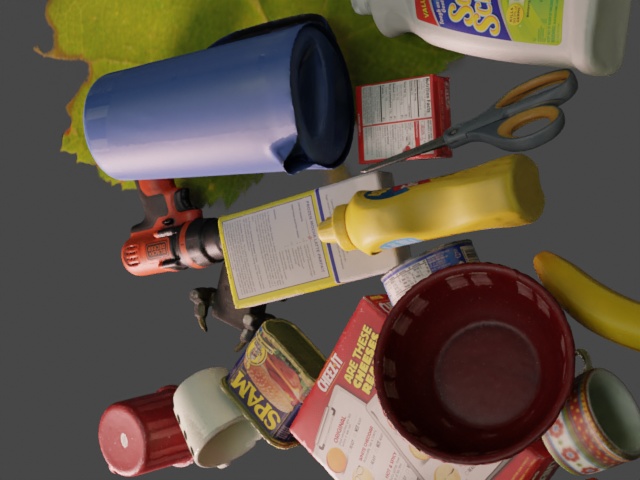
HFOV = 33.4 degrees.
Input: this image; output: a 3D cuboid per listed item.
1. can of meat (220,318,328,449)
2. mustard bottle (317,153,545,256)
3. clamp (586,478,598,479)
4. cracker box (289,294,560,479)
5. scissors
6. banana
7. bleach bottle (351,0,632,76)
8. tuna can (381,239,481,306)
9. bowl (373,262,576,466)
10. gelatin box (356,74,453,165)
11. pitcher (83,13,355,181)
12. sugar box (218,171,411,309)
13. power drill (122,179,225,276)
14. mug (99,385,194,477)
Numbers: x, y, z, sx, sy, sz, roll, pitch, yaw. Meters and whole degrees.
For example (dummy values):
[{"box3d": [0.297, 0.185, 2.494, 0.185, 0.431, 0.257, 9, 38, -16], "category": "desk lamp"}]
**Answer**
[{"box3d": [-0.038, 0.140, 1.056, 0.102, 0.057, 0.084, 45, 113, 27], "category": "can of meat"}, {"box3d": [0.085, -0.024, 0.897, 0.192, 0.096, 0.058, -13, 93, 27], "category": "mustard bottle"}, {"box3d": [0.224, 0.295, 0.838, 0.165, 0.036, 0.210, 6, 96, 11], "category": "clamp"}, {"box3d": [0.093, 0.174, 0.945, 0.214, 0.071, 0.164, 42, 117, 30], "category": "cracker box"}, {"box3d": [0.121, -0.079, 0.879, 0.202, 0.096, 0.016, -28, 119, 18], "category": "scissors"}, {"box3d": [0.254, 0.054, 0.830, 0.198, 0.037, 0.069, 8, 80, 37], "category": "banana"}, {"box3d": [0.130, -0.194, 0.894, 0.251, 0.067, 0.102, 11, 99, 40], "category": "bleach bottle"}, {"box3d": [0.098, 0.032, 0.920, 0.086, 0.085, 0.034, -32, 74, 36], "category": "tuna can"}, {"box3d": [0.126, 0.102, 0.850, 0.162, 0.055, 0.162, -8, 68, 21], "category": "bowl"}, {"box3d": [0.076, -0.107, 0.964, 0.089, 0.030, 0.073, -3, 90, 39], "category": "gelatin box"}, {"box3d": [-0.096, -0.129, 1.013, 0.243, 0.149, 0.145, -5, 100, 26], "category": "pitcher"}, {"box3d": [-0.006, 0.001, 1.007, 0.176, 0.048, 0.093, -14, 85, 23], "category": "sugar box"}, {"box3d": [-0.149, -0.061, 1.132, 0.185, 0.057, 0.187, -11, 85, 36], "category": "power drill"}, {"box3d": [-0.193, 0.219, 1.174, 0.117, 0.081, 0.093, -49, 64, 30], "category": "mug"}]
